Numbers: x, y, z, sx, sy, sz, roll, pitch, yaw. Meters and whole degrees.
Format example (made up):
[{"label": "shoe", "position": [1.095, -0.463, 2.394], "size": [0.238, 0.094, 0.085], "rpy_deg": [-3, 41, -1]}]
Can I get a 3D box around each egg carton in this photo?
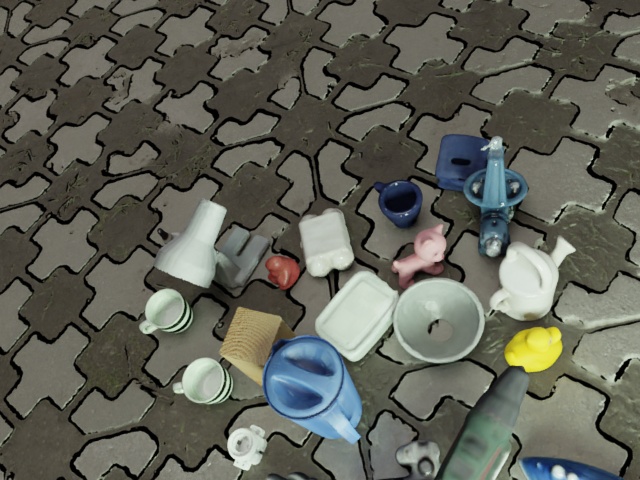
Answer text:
[{"label": "egg carton", "position": [0.011, 0.004, 1.225], "size": [0.107, 0.069, 0.150], "rpy_deg": [-17, 58, 6]}]

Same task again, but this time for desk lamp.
[{"label": "desk lamp", "position": [-0.227, 0.021, 1.197], "size": [0.117, 0.214, 0.203], "rpy_deg": [21, 69, 25]}]

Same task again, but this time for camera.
[{"label": "camera", "position": [0.137, 0.410, 0.944], "size": [0.136, 0.101, 0.143], "rpy_deg": [-10, 59, 10]}]

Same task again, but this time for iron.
[{"label": "iron", "position": [0.420, 0.392, 0.852], "size": [0.257, 0.142, 0.119], "rpy_deg": [26, 71, 26]}]

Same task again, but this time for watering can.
[{"label": "watering can", "position": [0.374, 0.058, 1.021], "size": [0.100, 0.194, 0.173], "rpy_deg": [26, 71, 27]}]

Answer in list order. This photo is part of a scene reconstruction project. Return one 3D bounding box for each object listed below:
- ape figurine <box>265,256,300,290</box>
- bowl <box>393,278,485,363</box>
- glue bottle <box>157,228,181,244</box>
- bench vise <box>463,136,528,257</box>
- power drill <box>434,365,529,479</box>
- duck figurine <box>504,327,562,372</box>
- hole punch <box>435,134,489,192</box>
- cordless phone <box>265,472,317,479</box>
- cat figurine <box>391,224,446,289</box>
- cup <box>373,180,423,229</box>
[{"label": "ape figurine", "position": [-0.086, 0.061, 1.207], "size": [0.076, 0.092, 0.077], "rpy_deg": [-18, 58, 5]}, {"label": "bowl", "position": [0.224, 0.160, 1.076], "size": [0.167, 0.075, 0.167], "rpy_deg": [-7, 60, 12]}, {"label": "glue bottle", "position": [-0.308, 0.019, 1.244], "size": [0.037, 0.173, 0.078], "rpy_deg": [-2, 61, 15]}, {"label": "bench vise", "position": [0.345, -0.080, 1.091], "size": [0.121, 0.220, 0.207], "rpy_deg": [-14, 59, 8]}, {"label": "power drill", "position": [0.255, 0.318, 0.900], "size": [0.075, 0.209, 0.230], "rpy_deg": [28, 72, 27]}, {"label": "duck figurine", "position": [0.378, 0.185, 1.012], "size": [0.104, 0.086, 0.077], "rpy_deg": [-23, 58, 2]}, {"label": "hole punch", "position": [0.306, -0.163, 1.225], "size": [0.108, 0.091, 0.101], "rpy_deg": [10, 65, 21]}, {"label": "cordless phone", "position": [-0.025, 0.441, 0.922], "size": [0.147, 0.185, 0.094], "rpy_deg": [32, 74, 28]}, {"label": "cat figurine", "position": [0.199, 0.027, 1.132], "size": [0.128, 0.118, 0.067], "rpy_deg": [-29, 58, -1]}, {"label": "cup", "position": [0.164, -0.072, 1.211], "size": [0.117, 0.095, 0.092], "rpy_deg": [35, 75, 29]}]
